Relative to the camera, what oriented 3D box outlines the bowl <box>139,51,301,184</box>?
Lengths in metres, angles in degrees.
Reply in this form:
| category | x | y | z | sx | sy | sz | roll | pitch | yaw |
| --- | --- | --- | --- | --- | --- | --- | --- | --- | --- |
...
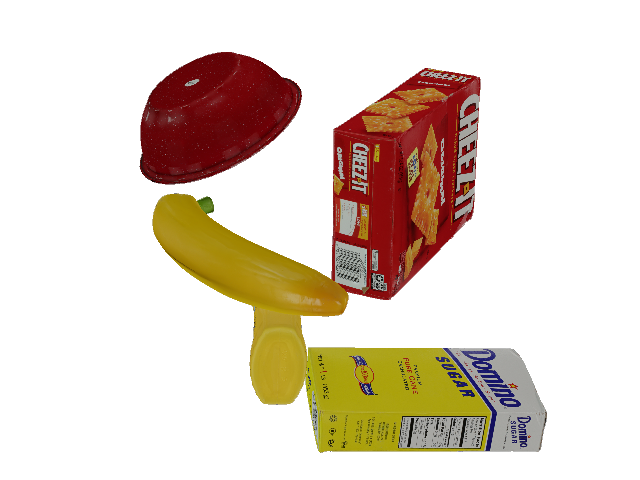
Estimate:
| category | x | y | z | sx | sy | sz | roll | pitch | yaw |
| --- | --- | --- | --- | --- | --- | --- | --- | --- | --- |
| bowl | -0.101 | -0.120 | 0.948 | 0.162 | 0.055 | 0.162 | -20 | 33 | 13 |

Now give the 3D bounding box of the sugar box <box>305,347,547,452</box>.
| category | x | y | z | sx | sy | sz | roll | pitch | yaw |
| --- | --- | --- | --- | --- | --- | --- | --- | --- | --- |
| sugar box | 0.080 | 0.124 | 0.844 | 0.176 | 0.048 | 0.093 | -2 | 28 | -6 |

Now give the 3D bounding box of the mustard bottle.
| category | x | y | z | sx | sy | sz | roll | pitch | yaw |
| --- | --- | --- | --- | --- | --- | --- | --- | --- | --- |
| mustard bottle | -0.046 | 0.084 | 1.145 | 0.058 | 0.096 | 0.191 | -1 | 28 | -3 |

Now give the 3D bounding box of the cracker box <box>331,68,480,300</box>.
| category | x | y | z | sx | sy | sz | roll | pitch | yaw |
| --- | --- | --- | --- | --- | --- | --- | --- | --- | --- |
| cracker box | 0.088 | -0.061 | 1.045 | 0.072 | 0.164 | 0.213 | 14 | 29 | 26 |

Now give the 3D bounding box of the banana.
| category | x | y | z | sx | sy | sz | roll | pitch | yaw |
| --- | --- | --- | --- | --- | --- | --- | --- | --- | --- |
| banana | -0.060 | 0.004 | 0.684 | 0.069 | 0.037 | 0.198 | -14 | 29 | -28 |
